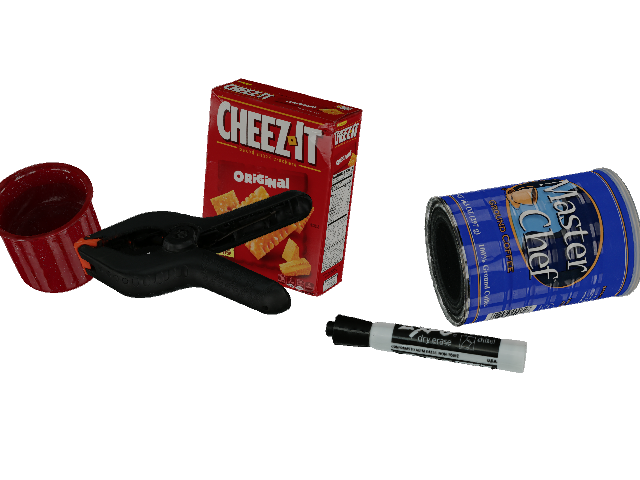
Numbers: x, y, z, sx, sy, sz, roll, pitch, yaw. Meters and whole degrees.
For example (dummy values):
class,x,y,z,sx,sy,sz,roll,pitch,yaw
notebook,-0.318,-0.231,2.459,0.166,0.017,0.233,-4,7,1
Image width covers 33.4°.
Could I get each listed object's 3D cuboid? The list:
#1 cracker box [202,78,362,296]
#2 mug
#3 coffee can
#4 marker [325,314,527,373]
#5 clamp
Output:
class,x,y,z,sx,sy,sz,roll,pitch,yaw
cracker box,-0.050,-0.060,1.218,0.164,0.214,0.072,18,26,24
mug,-0.237,-0.017,0.946,0.093,0.117,0.081,-8,-42,0
coffee can,0.163,0.005,0.831,0.140,0.103,0.103,-10,1,-8
marker,0.062,0.061,0.642,0.121,0.020,0.020,7,2,14
clamp,-0.087,0.002,0.764,0.172,0.039,0.120,6,35,16
